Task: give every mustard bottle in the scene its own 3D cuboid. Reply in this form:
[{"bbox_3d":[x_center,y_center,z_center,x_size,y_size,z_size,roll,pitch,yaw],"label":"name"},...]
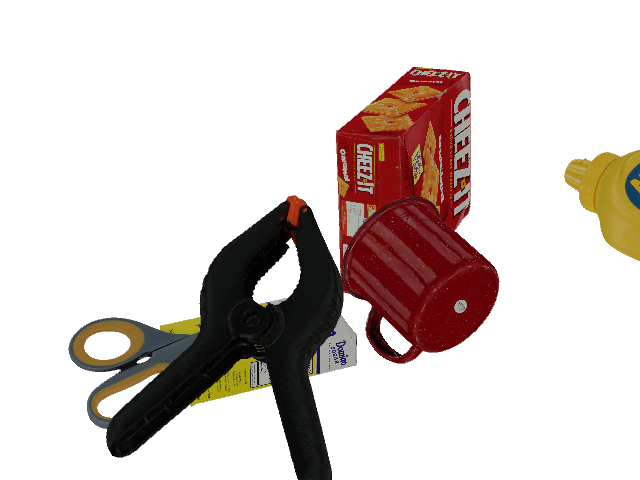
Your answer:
[{"bbox_3d":[0.233,-0.013,0.660,0.096,0.058,0.192,-29,38,-31],"label":"mustard bottle"}]

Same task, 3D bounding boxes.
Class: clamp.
[{"bbox_3d":[-0.026,0.058,0.570,0.120,0.171,0.039,22,-22,13],"label":"clamp"}]

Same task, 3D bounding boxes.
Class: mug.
[{"bbox_3d":[0.070,0.038,0.784,0.093,0.117,0.082,7,27,-43],"label":"mug"}]

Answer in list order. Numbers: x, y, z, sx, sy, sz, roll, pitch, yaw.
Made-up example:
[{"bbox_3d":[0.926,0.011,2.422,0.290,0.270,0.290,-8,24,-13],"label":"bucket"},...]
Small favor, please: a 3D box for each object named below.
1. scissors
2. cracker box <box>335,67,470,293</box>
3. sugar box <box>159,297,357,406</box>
[{"bbox_3d":[-0.103,0.068,0.810,0.201,0.096,0.016,-36,-23,-33],"label":"scissors"},{"bbox_3d":[0.087,-0.062,1.045,0.072,0.164,0.213,9,27,23],"label":"cracker box"},{"bbox_3d":[-0.061,0.103,1.058,0.176,0.048,0.093,-14,32,-19],"label":"sugar box"}]
